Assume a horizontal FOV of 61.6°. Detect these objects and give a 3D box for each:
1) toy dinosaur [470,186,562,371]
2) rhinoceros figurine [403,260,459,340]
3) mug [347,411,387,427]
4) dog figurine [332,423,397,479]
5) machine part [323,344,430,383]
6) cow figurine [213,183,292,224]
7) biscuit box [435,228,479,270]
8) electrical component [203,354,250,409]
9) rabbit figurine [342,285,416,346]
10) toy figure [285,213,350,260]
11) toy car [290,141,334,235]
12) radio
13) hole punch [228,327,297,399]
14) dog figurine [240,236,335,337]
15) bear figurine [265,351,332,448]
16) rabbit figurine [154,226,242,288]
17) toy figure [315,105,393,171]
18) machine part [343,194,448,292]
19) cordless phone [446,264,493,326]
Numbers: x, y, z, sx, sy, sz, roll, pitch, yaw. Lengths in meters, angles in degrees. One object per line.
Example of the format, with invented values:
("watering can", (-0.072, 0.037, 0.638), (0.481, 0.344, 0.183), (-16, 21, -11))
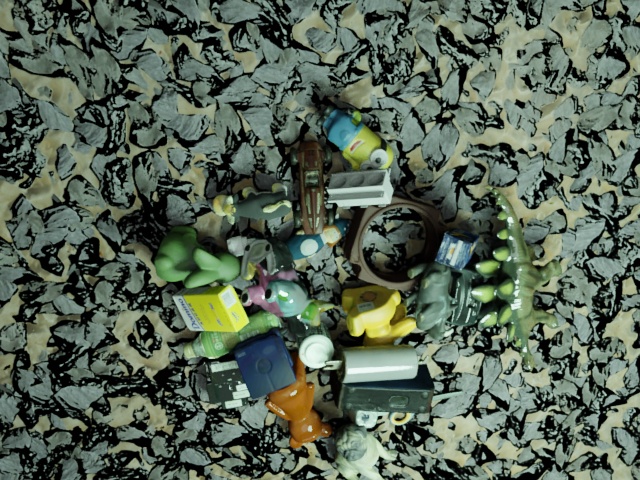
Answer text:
("toy dinosaur", (0.436, 0.090, 1.196), (0.198, 0.105, 0.470), (-21, 107, -28))
("rhinoceros figurine", (0.245, 0.131, 1.169), (0.112, 0.073, 0.190), (-15, 116, -22))
("mug", (0.111, 0.397, 1.269), (0.110, 0.107, 0.080), (12, 103, -7))
("dog figurine", (0.066, 0.480, 1.247), (0.172, 0.121, 0.190), (-18, 126, 34))
("machine part", (0.124, 0.270, 1.181), (0.243, 0.079, 0.079), (0, 103, -16))
("cow figurine", (-0.145, -0.070, 1.138), (0.167, 0.098, 0.068), (-9, 110, -4))
("biscuit box", (0.297, 0.016, 1.152), (0.059, 0.202, 0.062), (21, 102, 17))
("electrical component", (-0.205, 0.324, 1.244), (0.115, 0.058, 0.134), (-6, 104, -3))
("rabbit figurine", (0.134, 0.189, 1.236), (0.162, 0.122, 0.173), (-16, 118, -12))
("toy figure", (-0.002, -0.003, 1.192), (0.154, 0.058, 0.064), (-24, 143, -2))
("toy car", (-0.017, -0.113, 1.148), (0.089, 0.053, 0.202), (-1, 87, -8))
("radio", (0.143, 0.331, 1.240), (0.230, 0.131, 0.073), (3, 110, -7))
("hole punch", (-0.118, 0.267, 1.161), (0.142, 0.092, 0.115), (-22, 112, 1))
("dog figurine", (-0.064, 0.105, 1.163), (0.109, 0.191, 0.219), (-17, 151, 34))
("bear figurine", (-0.054, 0.380, 1.258), (0.120, 0.132, 0.195), (-24, 122, 1))
("rabbit figurine", (-0.247, 0.041, 1.122), (0.170, 0.159, 0.121), (11, 92, -3))
("toy figure", (0.078, -0.214, 1.137), (0.180, 0.082, 0.089), (41, 55, -5))
("machine part", (0.167, 0.003, 1.191), (0.201, 0.087, 0.201), (15, 99, -11))
("cordless phone", (0.368, 0.129, 1.259), (0.184, 0.089, 0.146), (2, 101, -18))
